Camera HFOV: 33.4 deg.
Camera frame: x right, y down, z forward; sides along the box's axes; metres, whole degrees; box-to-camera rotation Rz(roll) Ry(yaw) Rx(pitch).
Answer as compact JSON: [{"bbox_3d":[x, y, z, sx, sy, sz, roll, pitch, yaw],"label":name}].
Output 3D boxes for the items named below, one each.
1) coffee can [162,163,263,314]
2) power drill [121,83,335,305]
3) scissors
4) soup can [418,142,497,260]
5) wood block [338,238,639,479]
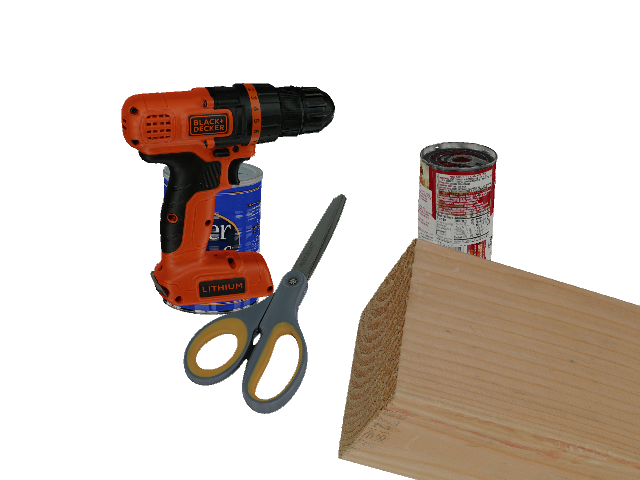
[{"bbox_3d":[-0.113,-0.005,1.114,0.103,0.140,0.103,2,16,-1],"label":"coffee can"},{"bbox_3d":[-0.077,-0.043,0.922,0.184,0.188,0.057,-5,21,-18],"label":"power drill"},{"bbox_3d":[-0.039,0.038,0.776,0.096,0.201,0.016,0,-43,11],"label":"scissors"},{"bbox_3d":[0.122,-0.029,0.957,0.068,0.102,0.068,-1,24,0],"label":"soup can"},{"bbox_3d":[0.124,0.084,0.549,0.206,0.090,0.090,17,-34,-9],"label":"wood block"}]
